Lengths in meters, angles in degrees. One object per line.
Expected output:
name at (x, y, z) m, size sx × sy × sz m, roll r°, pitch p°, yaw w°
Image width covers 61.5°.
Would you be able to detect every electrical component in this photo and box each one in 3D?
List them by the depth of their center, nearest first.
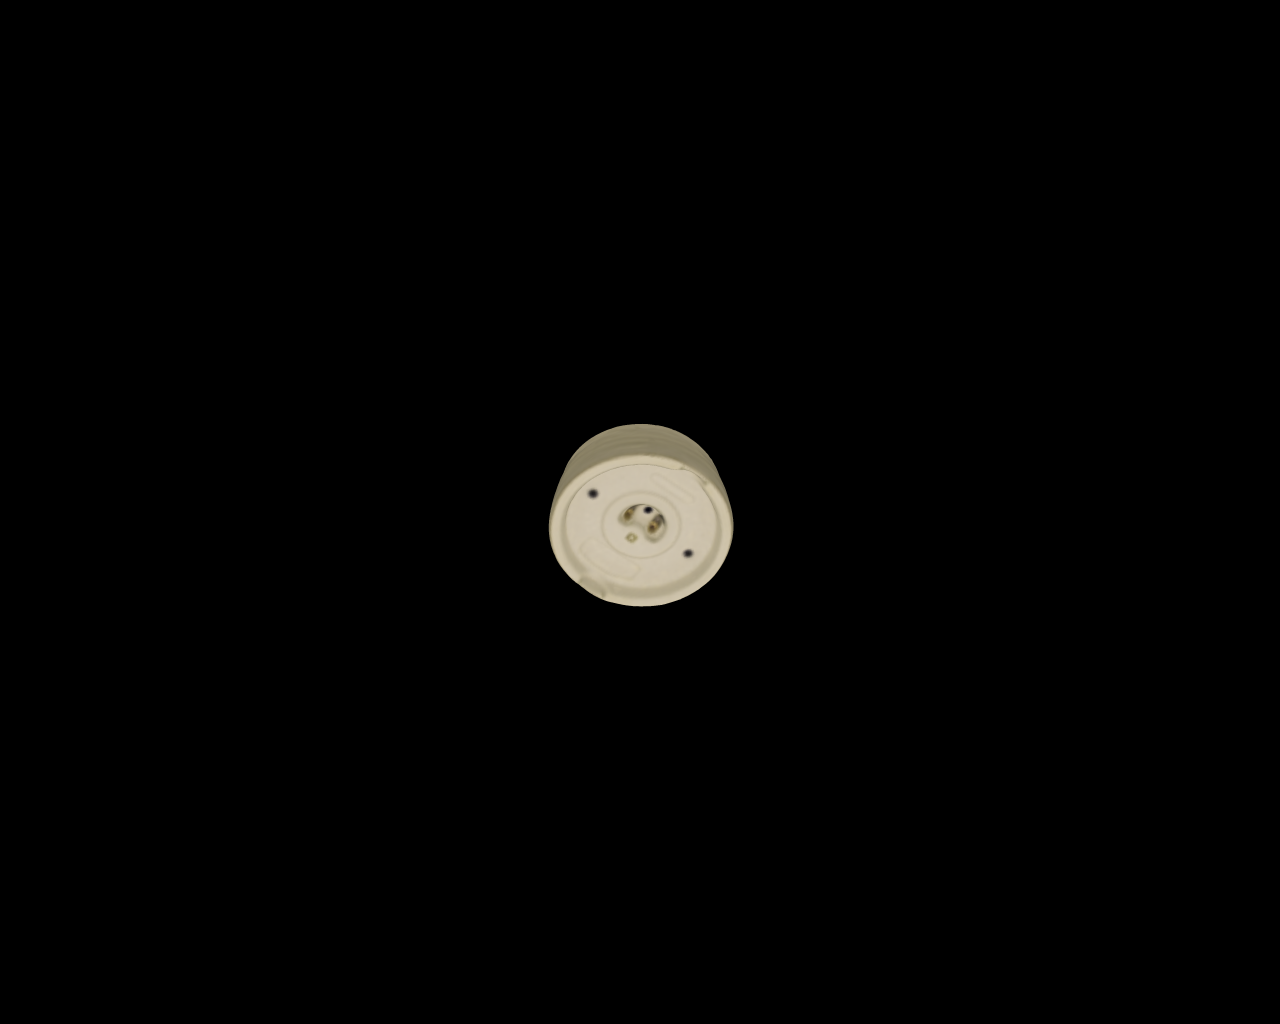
electrical component at (0.001, -0.003, 0.650) m, size 0.108 × 0.108 × 0.060 m, roll 0°, pitch 32°, yaw 0°
